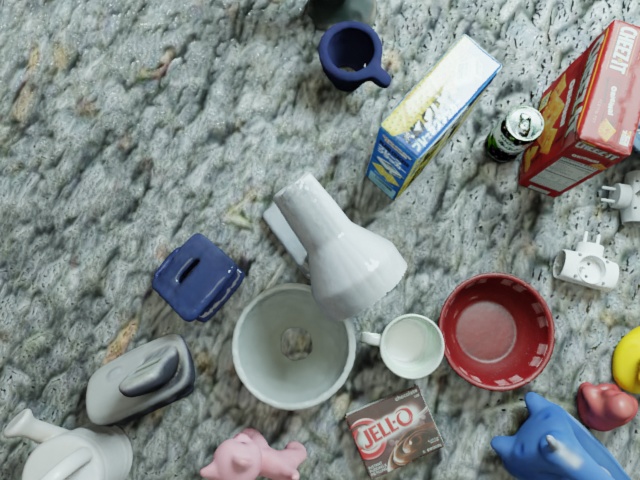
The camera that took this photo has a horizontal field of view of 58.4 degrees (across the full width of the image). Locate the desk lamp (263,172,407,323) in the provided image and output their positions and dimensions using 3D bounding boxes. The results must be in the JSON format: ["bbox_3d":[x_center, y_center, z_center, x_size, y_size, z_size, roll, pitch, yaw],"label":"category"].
[{"bbox_3d":[0.007,0.003,0.745,0.118,0.213,0.203,-37,83,-6],"label":"desk lamp"}]

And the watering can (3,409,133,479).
[{"bbox_3d":[-0.318,0.287,0.708,0.173,0.194,0.101,25,82,4],"label":"watering can"}]

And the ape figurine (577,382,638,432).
[{"bbox_3d":[0.393,0.224,0.775,0.078,0.092,0.076,37,83,5],"label":"ape figurine"}]

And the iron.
[{"bbox_3d":[0.357,0.318,0.735,0.258,0.141,0.119,39,83,5],"label":"iron"}]

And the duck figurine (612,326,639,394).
[{"bbox_3d":[0.461,0.165,0.788,0.077,0.086,0.104,33,82,5],"label":"duck figurine"}]

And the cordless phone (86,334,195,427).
[{"bbox_3d":[-0.242,0.183,0.729,0.147,0.185,0.094,-28,82,-4],"label":"cordless phone"}]

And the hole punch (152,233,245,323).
[{"bbox_3d":[-0.175,0.053,0.798,0.101,0.091,0.109,39,83,6],"label":"hole punch"}]

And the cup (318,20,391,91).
[{"bbox_3d":[0.054,-0.253,0.846,0.117,0.095,0.092,39,83,5],"label":"cup"}]

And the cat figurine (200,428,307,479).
[{"bbox_3d":[-0.085,0.293,0.747,0.127,0.118,0.067,14,81,2],"label":"cat figurine"}]

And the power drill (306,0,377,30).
[{"bbox_3d":[0.043,-0.382,0.809,0.229,0.208,0.076,1,81,0],"label":"power drill"}]

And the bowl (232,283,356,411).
[{"bbox_3d":[-0.035,0.146,0.793,0.167,0.075,0.167,0,81,0],"label":"bowl"}]

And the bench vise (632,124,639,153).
[{"bbox_3d":[0.514,-0.166,0.773,0.207,0.220,0.121,9,81,1],"label":"bench vise"}]
